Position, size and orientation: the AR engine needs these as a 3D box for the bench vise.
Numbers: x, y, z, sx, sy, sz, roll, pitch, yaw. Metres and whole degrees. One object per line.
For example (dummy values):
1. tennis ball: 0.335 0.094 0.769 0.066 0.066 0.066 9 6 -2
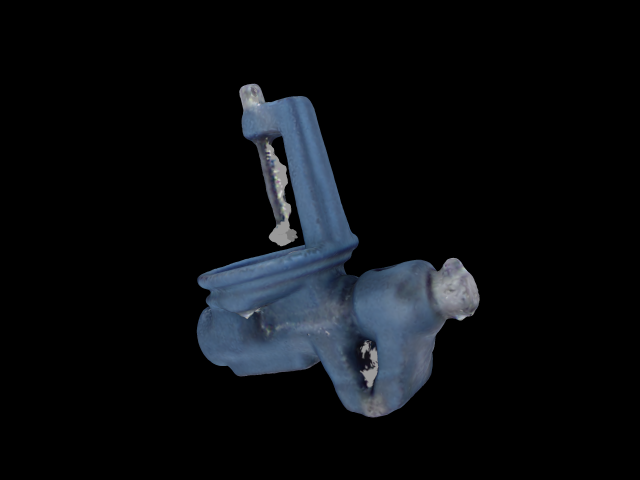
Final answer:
1. bench vise: 0.006 -0.001 0.412 0.207 0.220 0.121 2 10 10
